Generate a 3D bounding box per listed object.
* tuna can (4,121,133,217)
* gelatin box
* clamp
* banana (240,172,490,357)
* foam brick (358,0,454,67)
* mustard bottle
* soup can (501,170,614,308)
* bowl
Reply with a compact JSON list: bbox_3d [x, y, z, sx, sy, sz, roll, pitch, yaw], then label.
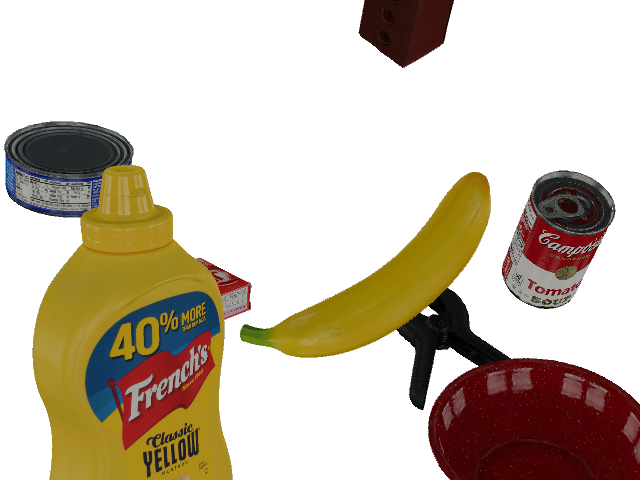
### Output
[{"bbox_3d":[-0.172,-0.049,0.731,0.086,0.034,0.086,7,29,-4],"label":"tuna can"},{"bbox_3d":[-0.118,0.050,0.958,0.089,0.030,0.073,-21,32,-40],"label":"gelatin box"},{"bbox_3d":[0.133,0.097,1.091,0.120,0.171,0.039,0,-44,-14],"label":"clamp"},{"bbox_3d":[0.045,0.020,0.669,0.197,0.037,0.070,-32,52,-17],"label":"banana"},{"bbox_3d":[0.069,-0.186,0.836,0.051,0.053,0.078,-37,-25,-28],"label":"foam brick"},{"bbox_3d":[-0.086,0.060,0.496,0.058,0.192,0.096,14,22,41],"label":"mustard bottle"},{"bbox_3d":[0.195,0.001,0.887,0.068,0.068,0.102,0,-40,-9],"label":"soup can"},{"bbox_3d":[0.157,0.157,0.767,0.162,0.055,0.162,-1,35,1],"label":"bowl"}]
